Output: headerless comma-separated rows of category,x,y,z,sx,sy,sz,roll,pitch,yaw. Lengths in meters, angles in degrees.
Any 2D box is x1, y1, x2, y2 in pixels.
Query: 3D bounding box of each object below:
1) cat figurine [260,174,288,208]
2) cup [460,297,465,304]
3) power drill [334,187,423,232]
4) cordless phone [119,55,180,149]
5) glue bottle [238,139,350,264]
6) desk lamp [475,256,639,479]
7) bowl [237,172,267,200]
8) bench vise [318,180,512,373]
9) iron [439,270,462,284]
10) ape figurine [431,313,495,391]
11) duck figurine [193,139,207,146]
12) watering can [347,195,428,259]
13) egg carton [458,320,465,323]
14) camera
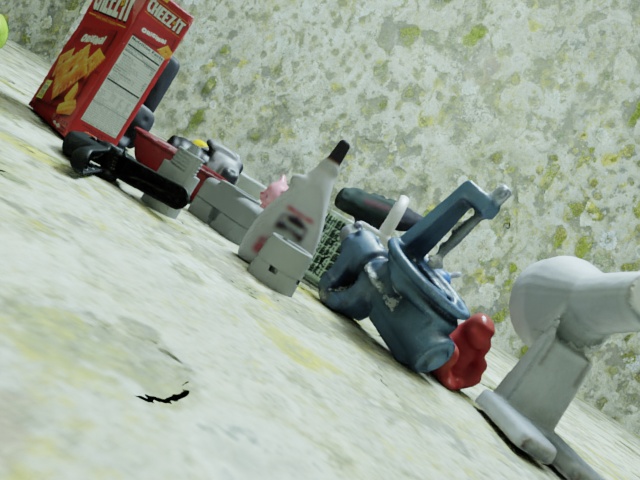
cat figurine,-0.096,-0.082,1.214,0.067,0.117,0.128,32,2,-4
cup,0.139,0.099,0.806,0.091,0.095,0.118,33,3,29
power drill,0.113,-0.008,1.301,0.230,0.208,0.075,31,2,-16
cordless phone,-0.341,-0.266,0.996,0.148,0.185,0.094,31,2,-25
glue bottle,-0.018,-0.038,0.643,0.078,0.173,0.037,32,2,-11
desk lamp,0.268,0.119,0.609,0.118,0.213,0.203,32,2,-6
bowl,-0.208,-0.134,1.367,0.167,0.075,0.167,32,2,-1
bench vise,0.101,0.009,0.646,0.206,0.219,0.122,33,3,27
iron,0.166,0.069,1.221,0.258,0.141,0.119,32,2,5
ape figurine,0.168,0.126,0.664,0.078,0.092,0.076,31,2,-16
duck figurine,-0.277,-0.179,1.256,0.078,0.086,0.104,31,3,-30
watering can,0.108,0.011,1.010,0.173,0.194,0.100,31,2,-17
egg carton,0.194,0.137,1.041,0.150,0.069,0.107,33,2,12
camera,-0.221,-0.143,1.051,0.137,0.101,0.142,31,3,-28
